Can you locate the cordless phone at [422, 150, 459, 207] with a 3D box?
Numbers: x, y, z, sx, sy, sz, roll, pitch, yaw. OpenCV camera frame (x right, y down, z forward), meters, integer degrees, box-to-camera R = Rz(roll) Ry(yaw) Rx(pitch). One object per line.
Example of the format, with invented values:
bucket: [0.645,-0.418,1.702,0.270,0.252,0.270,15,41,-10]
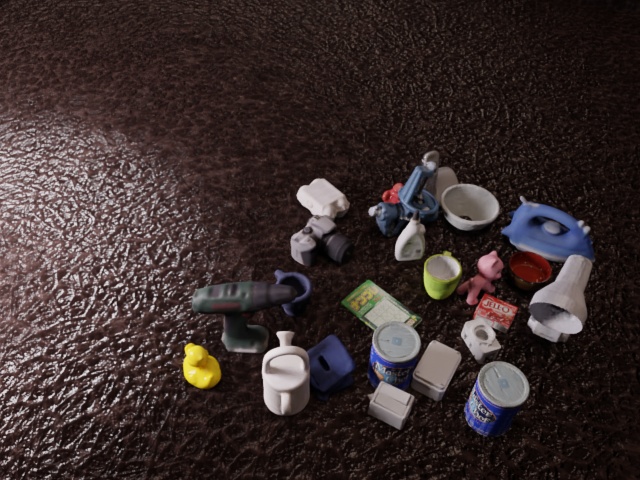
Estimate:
cordless phone: [0.344,-0.187,1.663,0.148,0.185,0.094,-23,52,-22]

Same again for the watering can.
watering can: [-0.073,0.274,1.203,0.101,0.194,0.172,-18,50,-18]

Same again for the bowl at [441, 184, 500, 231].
bowl: [0.423,-0.081,1.643,0.167,0.075,0.167,2,47,-1]

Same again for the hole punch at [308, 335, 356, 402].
hole punch: [0.017,0.282,1.270,0.101,0.091,0.108,-21,51,-21]

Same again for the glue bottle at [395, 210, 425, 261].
glue bottle: [0.244,-0.014,1.504,0.078,0.173,0.037,-3,47,-6]

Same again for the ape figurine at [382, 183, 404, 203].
ape figurine: [0.224,-0.128,1.665,0.076,0.092,0.077,-20,51,-20]

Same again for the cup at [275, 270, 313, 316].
cup: [-0.072,0.134,1.403,0.092,0.095,0.117,-31,55,-28]

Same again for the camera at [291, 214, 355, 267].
camera: [0.014,0.005,1.524,0.136,0.101,0.143,33,54,25]

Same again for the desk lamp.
desk lamp: [0.562,0.146,1.341,0.117,0.214,0.203,25,51,20]

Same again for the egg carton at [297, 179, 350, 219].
egg carton: [0.007,-0.113,1.656,0.107,0.069,0.150,-31,55,-28]

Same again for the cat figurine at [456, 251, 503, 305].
cat figurine: [0.415,0.087,1.455,0.128,0.118,0.067,-30,55,-27]

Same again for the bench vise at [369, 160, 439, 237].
bench vise: [0.244,-0.108,1.560,0.208,0.220,0.121,-28,54,-26]

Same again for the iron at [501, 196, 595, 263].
iron: [0.640,-0.030,1.560,0.257,0.141,0.119,21,49,16]

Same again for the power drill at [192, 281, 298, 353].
power drill: [-0.165,0.168,1.289,0.229,0.208,0.075,2,47,0]

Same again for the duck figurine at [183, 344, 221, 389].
duck figurine: [-0.264,0.273,1.268,0.078,0.086,0.104,-31,55,-28]
